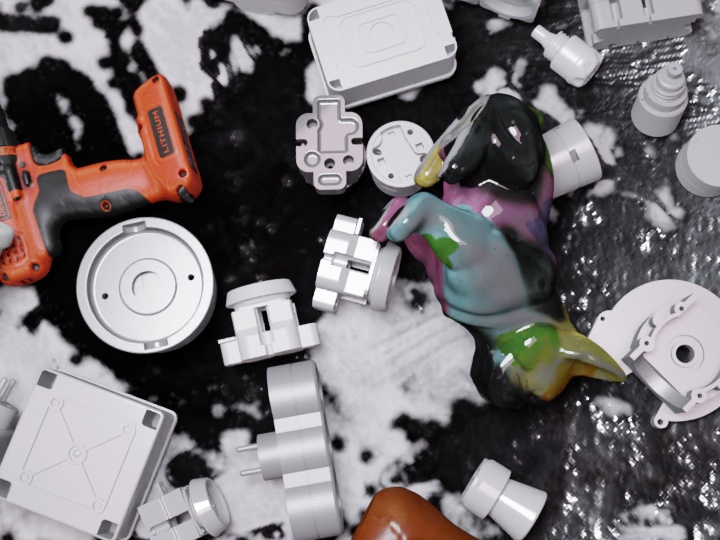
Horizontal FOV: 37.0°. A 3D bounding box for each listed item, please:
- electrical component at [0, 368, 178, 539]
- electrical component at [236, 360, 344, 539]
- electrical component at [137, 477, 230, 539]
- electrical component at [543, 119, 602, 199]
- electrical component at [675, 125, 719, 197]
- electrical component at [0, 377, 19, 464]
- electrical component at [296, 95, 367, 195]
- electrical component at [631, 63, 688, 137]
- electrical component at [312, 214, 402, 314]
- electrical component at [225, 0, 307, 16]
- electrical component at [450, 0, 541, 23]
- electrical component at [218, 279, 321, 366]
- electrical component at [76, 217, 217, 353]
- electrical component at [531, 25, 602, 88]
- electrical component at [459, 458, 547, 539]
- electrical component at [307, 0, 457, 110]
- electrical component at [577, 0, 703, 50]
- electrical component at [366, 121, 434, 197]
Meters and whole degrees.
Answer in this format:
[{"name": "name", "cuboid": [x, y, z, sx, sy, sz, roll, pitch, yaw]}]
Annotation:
[{"name": "electrical component", "cuboid": [-0.217, 0.145, 0.851, 0.109, 0.056, 0.108, 20, 81, 5]}, {"name": "electrical component", "cuboid": [-0.060, 0.145, 0.848, 0.074, 0.052, 0.138, -10, 80, 0]}, {"name": "electrical component", "cuboid": [-0.136, 0.193, 0.846, 0.055, 0.048, 0.066, -26, 80, 5]}, {"name": "electrical component", "cuboid": [0.164, -0.089, 0.881, 0.047, 0.055, 0.055, -26, 80, 1]}, {"name": "electrical component", "cuboid": [0.327, -0.114, 0.870, 0.138, 0.073, 0.052, -30, 81, -3]}, {"name": "electrical component", "cuboid": [-0.295, 0.120, 0.847, 0.043, 0.077, 0.079, 27, 82, 6]}, {"name": "electrical component", "cuboid": [-0.024, -0.098, 0.886, 0.058, 0.057, 0.078, -2, 80, 1]}, {"name": "electrical component", "cuboid": [0.248, -0.142, 0.878, 0.040, 0.078, 0.040, -1, 65, 1]}, {"name": "electrical component", "cuboid": [0.000, 0.000, 0.869, 0.057, 0.058, 0.078, 14, 81, 7]}, {"name": "electrical component", "cuboid": [-0.089, -0.255, 0.914, 0.095, 0.059, 0.053, 14, 81, 4]}, {"name": "electrical component", "cuboid": [0.086, -0.265, 0.895, 0.150, 0.089, 0.061, 20, 81, 5]}, {"name": "electrical component", "cuboid": [-0.076, 0.041, 0.864, 0.078, 0.058, 0.057, -13, 83, 0]}, {"name": "electrical component", "cuboid": [-0.167, 0.016, 0.869, 0.108, 0.060, 0.108, 0, 80, 2]}, {"name": "electrical component", "cuboid": [0.172, -0.184, 0.907, 0.061, 0.035, 0.035, 40, 84, 10]}, {"name": "electrical component", "cuboid": [0.112, 0.179, 0.841, 0.055, 0.045, 0.045, 31, 83, 7]}, {"name": "electrical component", "cuboid": [0.018, -0.188, 0.900, 0.113, 0.057, 0.078, -17, 80, -1]}, {"name": "electrical component", "cuboid": [0.233, -0.225, 0.904, 0.089, 0.050, 0.055, -9, 81, 0]}, {"name": "electrical component", "cuboid": [0.033, -0.089, 0.888, 0.055, 0.047, 0.055, 0, 80, 2]}]
